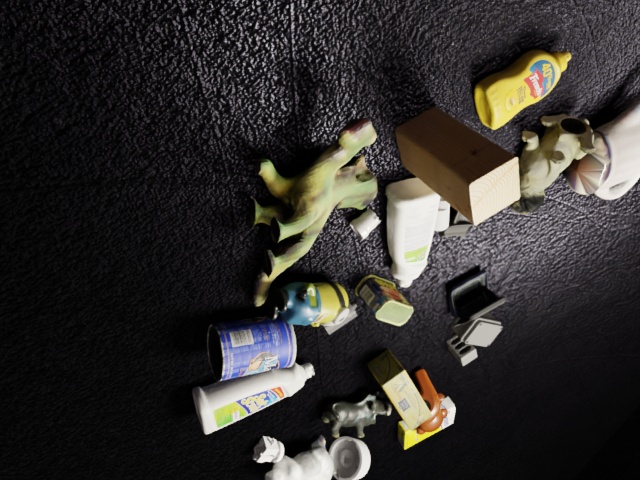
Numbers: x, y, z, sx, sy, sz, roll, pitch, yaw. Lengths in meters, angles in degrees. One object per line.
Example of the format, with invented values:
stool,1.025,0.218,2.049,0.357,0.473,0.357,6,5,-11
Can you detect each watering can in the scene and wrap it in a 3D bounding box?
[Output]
watering can,0.653,-0.225,1.111,0.225,0.339,0.106,-18,40,-17

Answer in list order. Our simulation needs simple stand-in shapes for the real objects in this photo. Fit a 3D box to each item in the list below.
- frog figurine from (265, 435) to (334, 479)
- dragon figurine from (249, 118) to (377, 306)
frog figurine,-0.047,0.566,1.251,0.135,0.124,0.160,-40,-20,28
dragon figurine,0.003,-0.044,0.870,0.244,0.124,0.400,-18,-33,-26
